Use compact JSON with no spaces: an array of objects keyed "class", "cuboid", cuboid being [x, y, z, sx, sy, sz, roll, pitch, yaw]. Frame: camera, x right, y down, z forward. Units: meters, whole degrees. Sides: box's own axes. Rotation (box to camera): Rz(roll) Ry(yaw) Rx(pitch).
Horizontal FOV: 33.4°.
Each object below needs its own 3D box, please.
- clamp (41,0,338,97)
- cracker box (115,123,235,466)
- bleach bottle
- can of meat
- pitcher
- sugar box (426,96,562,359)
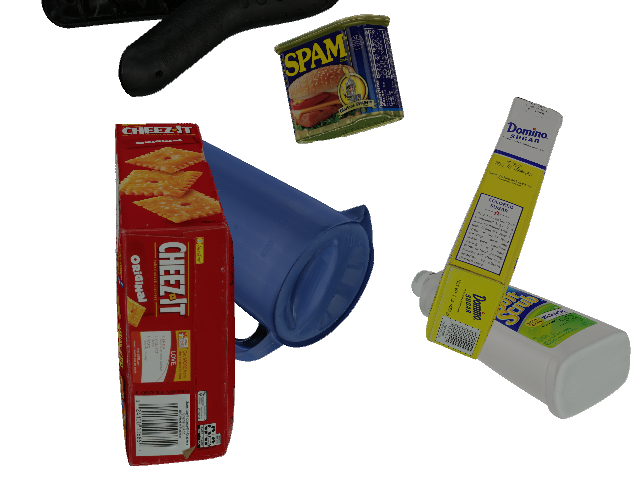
[{"class":"clamp","cuboid":[-0.048,-0.121,0.541,0.171,0.039,0.120,-20,44,-13]},{"class":"cracker box","cuboid":[-0.104,0.026,0.736,0.072,0.164,0.214,-2,23,-10]},{"class":"bleach bottle","cuboid":[0.174,0.084,1.042,0.102,0.068,0.251,-21,28,-30]},{"class":"can of meat","cuboid":[0.016,-0.132,0.887,0.102,0.084,0.057,-12,-2,42]},{"class":"pitcher","cuboid":[-0.082,-0.002,1.034,0.243,0.145,0.148,32,33,33]},{"class":"sugar box","cuboid":[0.127,-0.011,0.769,0.048,0.176,0.093,22,-37,10]}]
